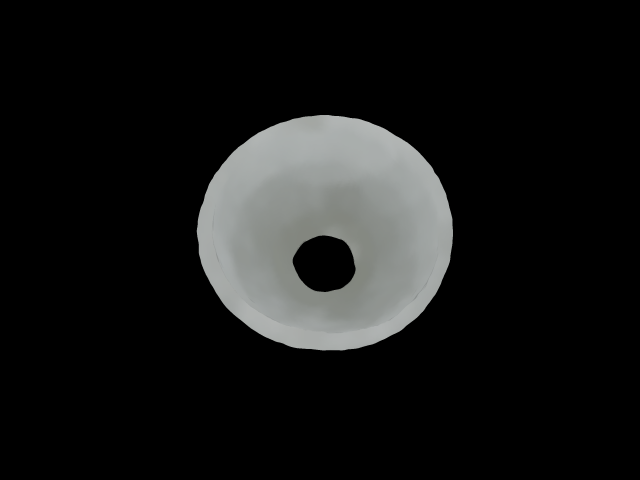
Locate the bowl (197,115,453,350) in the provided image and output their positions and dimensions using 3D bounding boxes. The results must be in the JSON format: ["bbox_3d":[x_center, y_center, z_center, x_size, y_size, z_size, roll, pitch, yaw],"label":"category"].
[{"bbox_3d":[0.004,0.001,0.400,0.167,0.075,0.167,0,66,0],"label":"bowl"}]
